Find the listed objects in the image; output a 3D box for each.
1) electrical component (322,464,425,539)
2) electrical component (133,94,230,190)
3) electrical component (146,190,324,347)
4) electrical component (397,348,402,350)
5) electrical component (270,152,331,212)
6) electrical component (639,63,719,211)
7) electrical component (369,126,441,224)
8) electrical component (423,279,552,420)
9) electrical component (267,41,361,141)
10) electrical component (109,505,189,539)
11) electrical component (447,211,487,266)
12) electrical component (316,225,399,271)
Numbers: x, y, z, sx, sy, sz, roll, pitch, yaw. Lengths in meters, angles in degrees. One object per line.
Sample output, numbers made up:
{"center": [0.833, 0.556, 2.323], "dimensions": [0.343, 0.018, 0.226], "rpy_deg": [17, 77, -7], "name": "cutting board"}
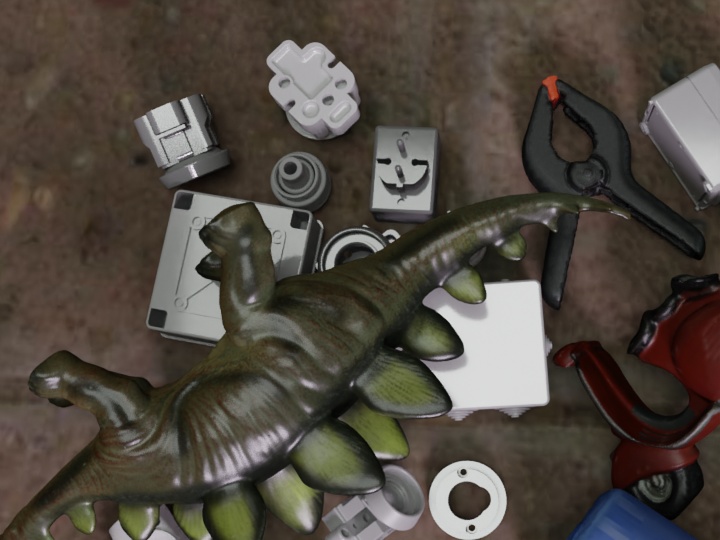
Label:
{"center": [0.012, 0.167, 0.752], "dimensions": [0.055, 0.066, 0.048], "rpy_deg": [-45, 75, 32], "name": "electrical component"}
{"center": [-0.133, -0.097, 0.817], "dimensions": [0.058, 0.078, 0.057], "rpy_deg": [-22, 97, 3], "name": "electrical component"}
{"center": [-0.092, 0.004, 0.801], "dimensions": [0.109, 0.056, 0.108], "rpy_deg": [10, 81, 8], "name": "electrical component"}
{"center": [0.003, 0.064, 0.777], "dimensions": [0.078, 0.057, 0.058], "rpy_deg": [29, 85, 11], "name": "electrical component"}
{"center": [-0.046, -0.068, 0.804], "dimensions": [0.043, 0.062, 0.043], "rpy_deg": [-1, 80, 7], "name": "electrical component"}
{"center": [0.254, -0.090, 0.769], "dimensions": [0.061, 0.061, 0.096], "rpy_deg": [-31, 78, 2], "name": "electrical component"}
{"center": [0.032, -0.074, 0.787], "dimensions": [0.047, 0.076, 0.065], "rpy_deg": [3, 80, 8], "name": "electrical component"}
{"center": [0.087, 0.056, 0.771], "dimensions": [0.100, 0.048, 0.099], "rpy_deg": [-4, 79, 7], "name": "electrical component"}
{"center": [-0.032, -0.132, 0.816], "dimensions": [0.058, 0.057, 0.078], "rpy_deg": [-44, 78, -2], "name": "electrical component"}
{"center": [-0.156, 0.218, 0.777], "dimensions": [0.079, 0.044, 0.077], "rpy_deg": [-39, 78, 0], "name": "electrical component"}
{"center": [0.073, -0.023, 0.788], "dimensions": [0.040, 0.046, 0.040], "rpy_deg": [-1, 80, 7], "name": "electrical component"}
{"center": [0.000, 0.000, 0.788], "dimensions": [0.078, 0.057, 0.058], "rpy_deg": [-39, 78, -1], "name": "electrical component"}
